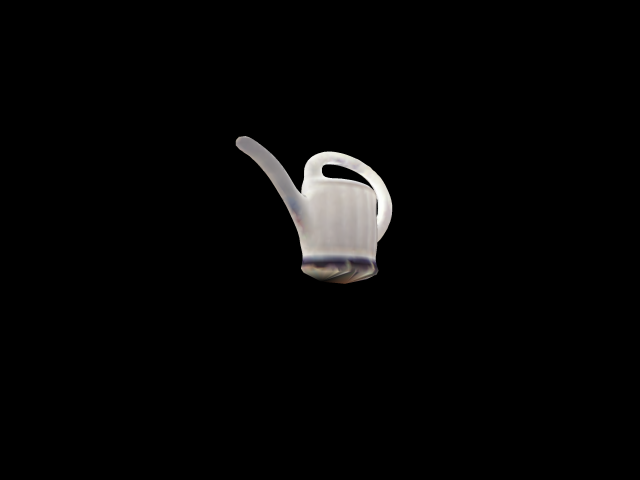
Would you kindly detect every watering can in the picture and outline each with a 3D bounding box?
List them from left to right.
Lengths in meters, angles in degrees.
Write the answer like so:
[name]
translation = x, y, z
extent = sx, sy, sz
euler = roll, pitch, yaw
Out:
[watering can]
translation = 0.003, -0.043, 0.850
extent = 0.347, 0.226, 0.103
euler = 8, -13, -42
